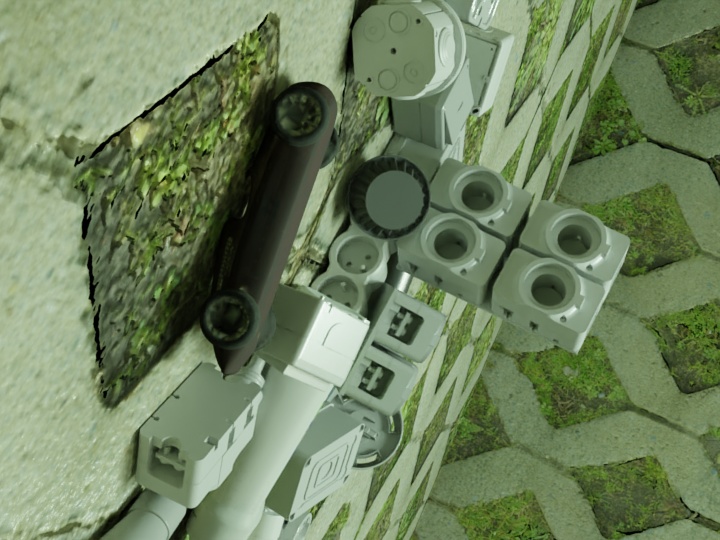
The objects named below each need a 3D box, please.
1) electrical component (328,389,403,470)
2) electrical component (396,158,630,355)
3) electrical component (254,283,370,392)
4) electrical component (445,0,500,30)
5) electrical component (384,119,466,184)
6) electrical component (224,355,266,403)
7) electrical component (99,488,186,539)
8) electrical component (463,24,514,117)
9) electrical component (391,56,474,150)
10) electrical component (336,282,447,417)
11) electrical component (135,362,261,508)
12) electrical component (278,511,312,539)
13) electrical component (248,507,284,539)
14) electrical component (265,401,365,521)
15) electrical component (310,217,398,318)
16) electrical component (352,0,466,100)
[{"bbox_3d":[-0.001,0.177,1.214,0.064,0.099,0.099,90,26,-73],"label":"electrical component"},{"bbox_3d":[0.139,-0.017,0.986,0.105,0.186,0.060,-59,165,-18],"label":"electrical component"},{"bbox_3d":[-0.053,0.045,0.800,0.062,0.096,0.061,31,81,-47],"label":"electrical component"},{"bbox_3d":[0.084,-0.243,0.920,0.053,0.059,0.095,-70,167,12],"label":"electrical component"},{"bbox_3d":[0.059,-0.097,1.076,0.108,0.056,0.108,-61,166,-23],"label":"electrical component"},{"bbox_3d":[-0.092,0.093,0.843,0.035,0.035,0.061,93,21,-56],"label":"electrical component"},{"bbox_3d":[-0.149,0.180,0.748,0.065,0.044,0.044,-57,164,-53],"label":"electrical component"},{"bbox_3d":[0.111,-0.201,1.093,0.061,0.062,0.096,-43,153,-61],"label":"electrical component"},{"bbox_3d":[0.068,-0.162,0.988,0.061,0.061,0.096,-63,166,-17],"label":"electrical component"},{"bbox_3d":[0.022,0.070,1.043,0.105,0.060,0.186,-62,-173,0],"label":"electrical component"},{"bbox_3d":[-0.114,0.118,0.760,0.089,0.050,0.055,-50,158,-52],"label":"electrical component"},{"bbox_3d":[-0.085,0.274,1.142,0.055,0.047,0.055,-60,165,-28],"label":"electrical component"},{"bbox_3d":[-0.100,0.269,1.092,0.044,0.044,0.065,-11,118,-74],"label":"electrical component"},{"bbox_3d":[-0.054,0.182,1.046,0.113,0.057,0.078,-22,134,-57],"label":"electrical component"},{"bbox_3d":[0.000,0.000,1.009,0.073,0.052,0.138,80,34,-67],"label":"electrical component"},{"bbox_3d":[0.035,-0.168,0.815,0.051,0.080,0.080,-33,144,-59],"label":"electrical component"}]
